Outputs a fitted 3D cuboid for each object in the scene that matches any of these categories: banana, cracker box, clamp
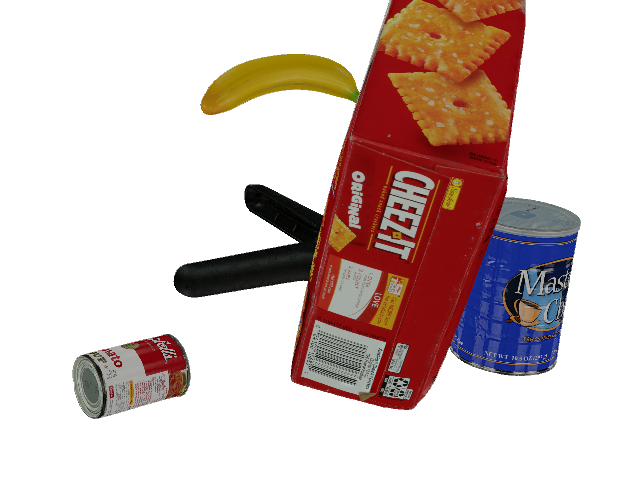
[{"bbox_3d":[-0.039,-0.164,1.106,0.197,0.070,0.037,-7,-41,-28],"label":"banana"},{"bbox_3d":[0.052,-0.048,0.531,0.072,0.164,0.213,16,46,3],"label":"cracker box"},{"bbox_3d":[0.008,0.002,0.828,0.210,0.036,0.164,4,29,9],"label":"clamp"}]

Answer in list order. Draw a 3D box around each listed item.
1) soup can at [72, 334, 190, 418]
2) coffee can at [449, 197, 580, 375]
[{"bbox_3d":[-0.196,0.140,1.102,0.102,0.068,0.069,-11,7,-38],"label":"soup can"},{"bbox_3d":[0.179,0.041,0.993,0.103,0.140,0.103,5,18,-2],"label":"coffee can"}]
